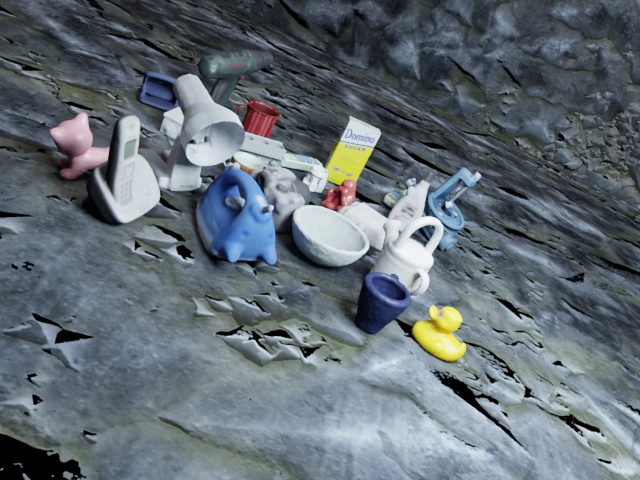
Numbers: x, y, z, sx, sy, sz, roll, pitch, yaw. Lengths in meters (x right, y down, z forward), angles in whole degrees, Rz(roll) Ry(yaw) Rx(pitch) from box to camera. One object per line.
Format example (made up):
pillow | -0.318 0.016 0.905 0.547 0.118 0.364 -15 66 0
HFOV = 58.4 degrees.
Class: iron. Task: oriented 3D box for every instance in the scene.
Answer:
iron | -0.156 -0.068 1.064 0.119 0.141 0.257 5 34 -37

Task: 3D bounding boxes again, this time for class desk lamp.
desk lamp | -0.256 -0.201 1.125 0.118 0.213 0.202 -4 40 -46

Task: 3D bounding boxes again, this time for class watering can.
watering can | 0.168 0.029 1.133 0.101 0.194 0.172 -7 43 -48

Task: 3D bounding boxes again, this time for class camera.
camera | -0.074 -0.097 1.235 0.137 0.101 0.142 -3 40 -46

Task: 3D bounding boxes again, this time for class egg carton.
egg carton | 0.105 -0.026 1.310 0.150 0.069 0.107 36 28 16

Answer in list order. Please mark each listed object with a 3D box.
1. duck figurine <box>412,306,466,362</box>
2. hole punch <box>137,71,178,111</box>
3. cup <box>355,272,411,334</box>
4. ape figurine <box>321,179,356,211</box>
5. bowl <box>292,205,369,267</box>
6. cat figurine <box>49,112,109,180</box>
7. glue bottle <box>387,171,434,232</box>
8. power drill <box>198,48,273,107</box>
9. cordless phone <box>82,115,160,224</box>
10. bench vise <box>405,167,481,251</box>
duck figurine | 0.234 0.168 1.069 0.104 0.086 0.078 39 29 21
hole punch | -0.402 -0.391 1.461 0.109 0.091 0.101 15 29 -22
cup | 0.107 0.114 1.037 0.091 0.095 0.118 30 27 6
ape figurine | 0.056 -0.108 1.383 0.076 0.092 0.077 14 30 -24
bowl | 0.011 0.004 1.164 0.168 0.074 0.167 22 27 -12
cat figurine | -0.419 -0.166 1.022 0.128 0.117 0.067 8 33 -34
glue bottle | 0.238 -0.099 1.445 0.078 0.173 0.037 27 27 -1
power drill | -0.237 -0.411 1.517 0.075 0.208 0.230 39 29 23
cordless phone | -0.319 -0.130 0.975 0.094 0.185 0.148 28 27 0
bench vise | 0.302 -0.109 1.470 0.207 0.219 0.122 36 28 17
